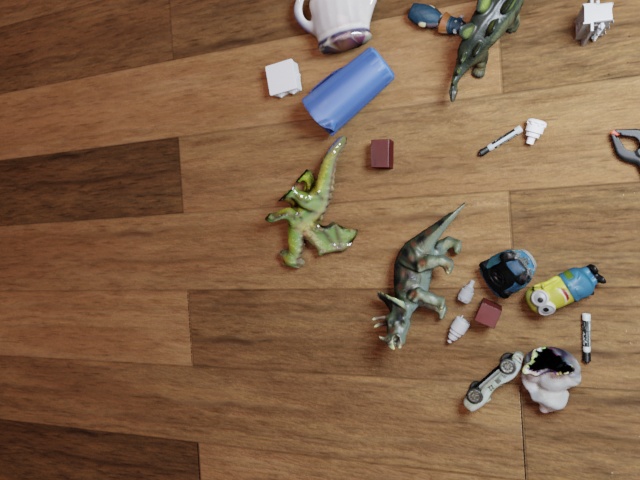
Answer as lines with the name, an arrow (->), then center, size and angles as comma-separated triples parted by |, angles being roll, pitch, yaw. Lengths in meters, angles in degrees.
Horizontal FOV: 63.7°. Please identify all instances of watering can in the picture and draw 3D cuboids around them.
watering can -> 0.091, -0.637, 1.402 | 0.346, 0.104, 0.224 | -11, 90, 21

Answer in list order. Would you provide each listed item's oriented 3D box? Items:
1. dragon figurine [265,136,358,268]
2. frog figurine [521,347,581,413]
dragon figurine -> 0.004, -0.074, 1.475 | 0.242, 0.124, 0.406 | 44, 108, -4
frog figurine -> 0.572, 0.345, 1.270 | 0.137, 0.125, 0.156 | -19, 122, 13
